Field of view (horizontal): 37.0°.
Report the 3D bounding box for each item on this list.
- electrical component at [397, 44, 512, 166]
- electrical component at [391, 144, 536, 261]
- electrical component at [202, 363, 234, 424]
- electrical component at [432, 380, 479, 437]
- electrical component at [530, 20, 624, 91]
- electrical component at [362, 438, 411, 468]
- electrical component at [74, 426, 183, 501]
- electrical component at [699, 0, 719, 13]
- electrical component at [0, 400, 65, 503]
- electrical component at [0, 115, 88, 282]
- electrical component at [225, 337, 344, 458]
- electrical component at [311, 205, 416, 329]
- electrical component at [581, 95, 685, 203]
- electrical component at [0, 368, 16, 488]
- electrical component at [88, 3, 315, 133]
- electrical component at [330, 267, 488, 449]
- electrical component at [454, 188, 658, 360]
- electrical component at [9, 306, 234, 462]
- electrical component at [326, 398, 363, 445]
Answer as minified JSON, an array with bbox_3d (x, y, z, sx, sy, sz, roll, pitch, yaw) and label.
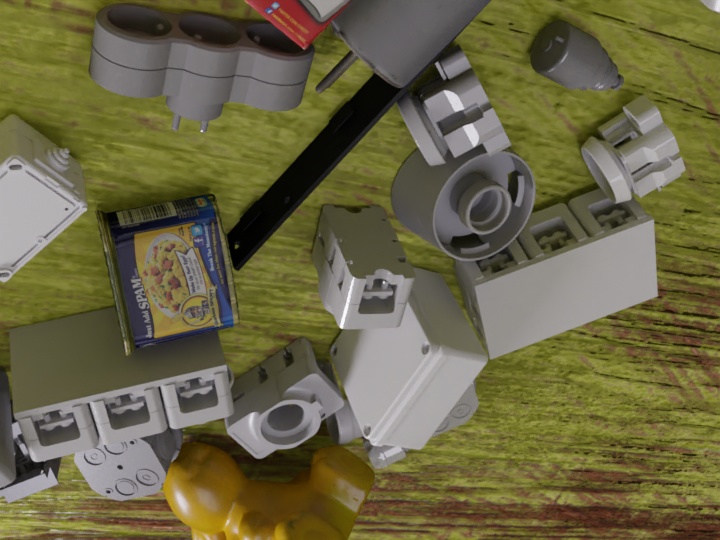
[{"bbox_3d":[0.062,-0.109,0.752,0.057,0.058,0.078,-28,111,9],"label":"electrical component"},{"bbox_3d":[0.081,-0.057,0.817,0.099,0.064,0.099,-14,124,-22],"label":"electrical component"},{"bbox_3d":[-0.128,0.097,0.872,0.040,0.040,0.046,9,130,-27],"label":"electrical component"},{"bbox_3d":[0.062,0.103,0.938,0.080,0.051,0.080,-10,131,-12],"label":"electrical component"},{"bbox_3d":[0.158,-0.148,0.768,0.078,0.040,0.040,19,120,-32],"label":"electrical component"},{"bbox_3d":[0.035,0.156,0.985,0.061,0.035,0.035,-25,133,-2],"label":"electrical component"},{"bbox_3d":[-0.187,0.142,0.867,0.080,0.051,0.080,3,122,4],"label":"electrical component"},{"bbox_3d":[0.282,-0.220,0.744,0.095,0.053,0.059,-11,132,-11],"label":"electrical component"},{"bbox_3d":[-0.264,0.137,0.836,0.042,0.081,0.063,-20,110,-3],"label":"electrical component"},{"bbox_3d":[-0.223,-0.052,0.694,0.096,0.061,0.062,-38,131,14],"label":"electrical component"},{"bbox_3d":[-0.065,0.109,0.891,0.089,0.055,0.050,-33,128,9],"label":"electrical component"},{"bbox_3d":[0.000,0.000,0.802,0.050,0.089,0.055,0,129,-20],"label":"electrical component"},{"bbox_3d":[0.208,-0.088,0.827,0.057,0.058,0.078,-32,132,4],"label":"electrical component"},{"bbox_3d":[-0.312,0.120,0.776,0.109,0.108,0.056,-25,135,2],"label":"electrical component"},{"bbox_3d":[-0.103,-0.120,0.687,0.138,0.052,0.073,2,128,-23],"label":"electrical component"},{"bbox_3d":[0.036,0.068,0.861,0.056,0.108,0.108,14,123,-32],"label":"electrical component"},{"bbox_3d":[0.158,-0.002,0.877,0.150,0.061,0.089,-20,133,-3],"label":"electrical component"},{"bbox_3d":[-0.177,0.079,0.803,0.150,0.089,0.061,-12,132,-10],"label":"electrical component"},{"bbox_3d":[-0.003,0.130,0.946,0.046,0.040,0.040,-10,132,-19],"label":"electrical component"}]
